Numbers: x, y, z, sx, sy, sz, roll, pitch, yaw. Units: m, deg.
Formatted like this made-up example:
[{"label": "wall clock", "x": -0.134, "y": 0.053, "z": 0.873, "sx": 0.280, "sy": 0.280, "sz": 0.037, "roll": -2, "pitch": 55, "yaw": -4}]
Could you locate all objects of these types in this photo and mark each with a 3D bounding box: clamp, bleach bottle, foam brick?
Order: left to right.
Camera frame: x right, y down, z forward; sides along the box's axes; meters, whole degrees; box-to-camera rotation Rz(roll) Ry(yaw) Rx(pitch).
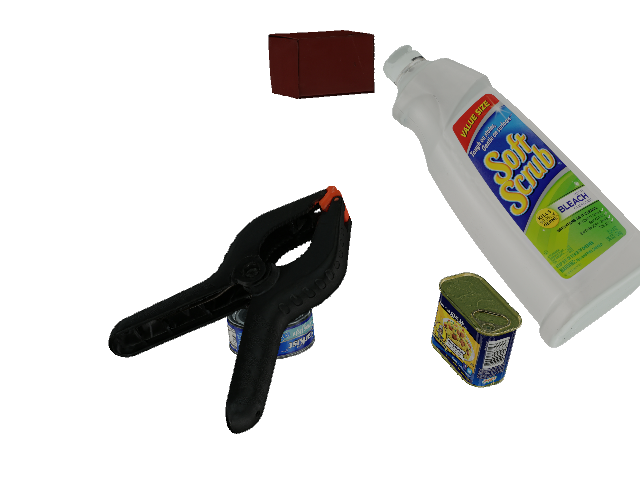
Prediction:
[{"label": "clamp", "x": -0.034, "y": 0.038, "z": 0.646, "sx": 0.120, "sy": 0.171, "sz": 0.039, "roll": 38, "pitch": -18, "yaw": 34}, {"label": "foam brick", "x": 0.001, "y": -0.152, "z": 0.916, "sx": 0.078, "sy": 0.051, "sz": 0.053, "roll": -9, "pitch": 18, "yaw": -28}, {"label": "bleach bottle", "x": 0.128, "y": -0.047, "z": 0.791, "sx": 0.102, "sy": 0.251, "sz": 0.068, "roll": -32, "pitch": -21, "yaw": -20}]

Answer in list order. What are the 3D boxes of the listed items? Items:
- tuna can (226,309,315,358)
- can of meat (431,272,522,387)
[{"label": "tuna can", "x": -0.049, "y": 0.085, "z": 1.052, "sx": 0.086, "sy": 0.034, "sz": 0.086, "roll": -4, "pitch": 19, "yaw": 1}, {"label": "can of meat", "x": 0.168, "y": 0.100, "z": 1.173, "sx": 0.057, "sy": 0.084, "sz": 0.102, "roll": -13, "pitch": 40, "yaw": -25}]
